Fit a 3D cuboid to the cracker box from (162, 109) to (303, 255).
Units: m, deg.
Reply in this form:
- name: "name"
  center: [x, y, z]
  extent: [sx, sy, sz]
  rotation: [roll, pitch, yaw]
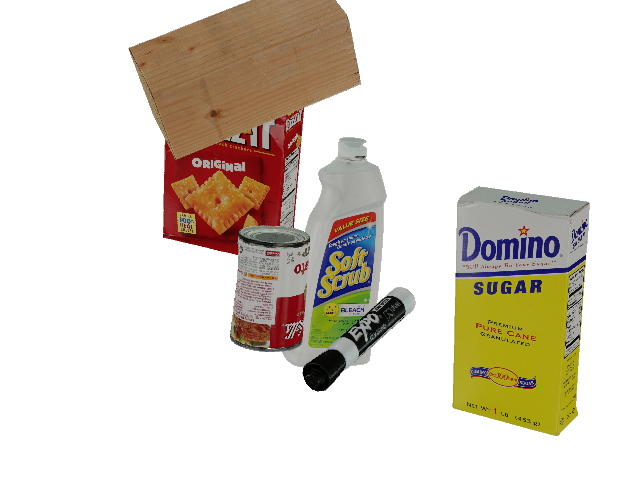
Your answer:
- name: "cracker box"
  center: [-0.114, -0.090, 1.362]
  extent: [0.164, 0.214, 0.072]
  rotation: [14, 29, 15]

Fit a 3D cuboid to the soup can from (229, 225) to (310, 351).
- name: "soup can"
  center: [-0.046, 0.043, 0.978]
  extent: [0.068, 0.102, 0.068]
  rotation: [5, 15, -1]

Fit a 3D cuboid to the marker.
- name: "marker"
  center: [0.024, 0.060, 0.657]
  extent: [0.020, 0.020, 0.120]
  rotation: [0, 20, 32]

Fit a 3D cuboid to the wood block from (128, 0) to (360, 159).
- name: "wood block"
  center: [-0.075, -0.176, 1.079]
  extent: [0.206, 0.091, 0.090]
  rotation: [-23, 47, -8]

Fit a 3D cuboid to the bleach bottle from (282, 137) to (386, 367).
- name: "bleach bottle"
  center: [0.017, 0.012, 1.175]
  extent: [0.102, 0.251, 0.068]
  rotation: [0, 17, -16]

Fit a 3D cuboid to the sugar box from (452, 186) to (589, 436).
- name: "sugar box"
  center: [0.150, 0.053, 0.814]
  extent: [0.093, 0.176, 0.048]
  rotation: [10, 23, 33]
